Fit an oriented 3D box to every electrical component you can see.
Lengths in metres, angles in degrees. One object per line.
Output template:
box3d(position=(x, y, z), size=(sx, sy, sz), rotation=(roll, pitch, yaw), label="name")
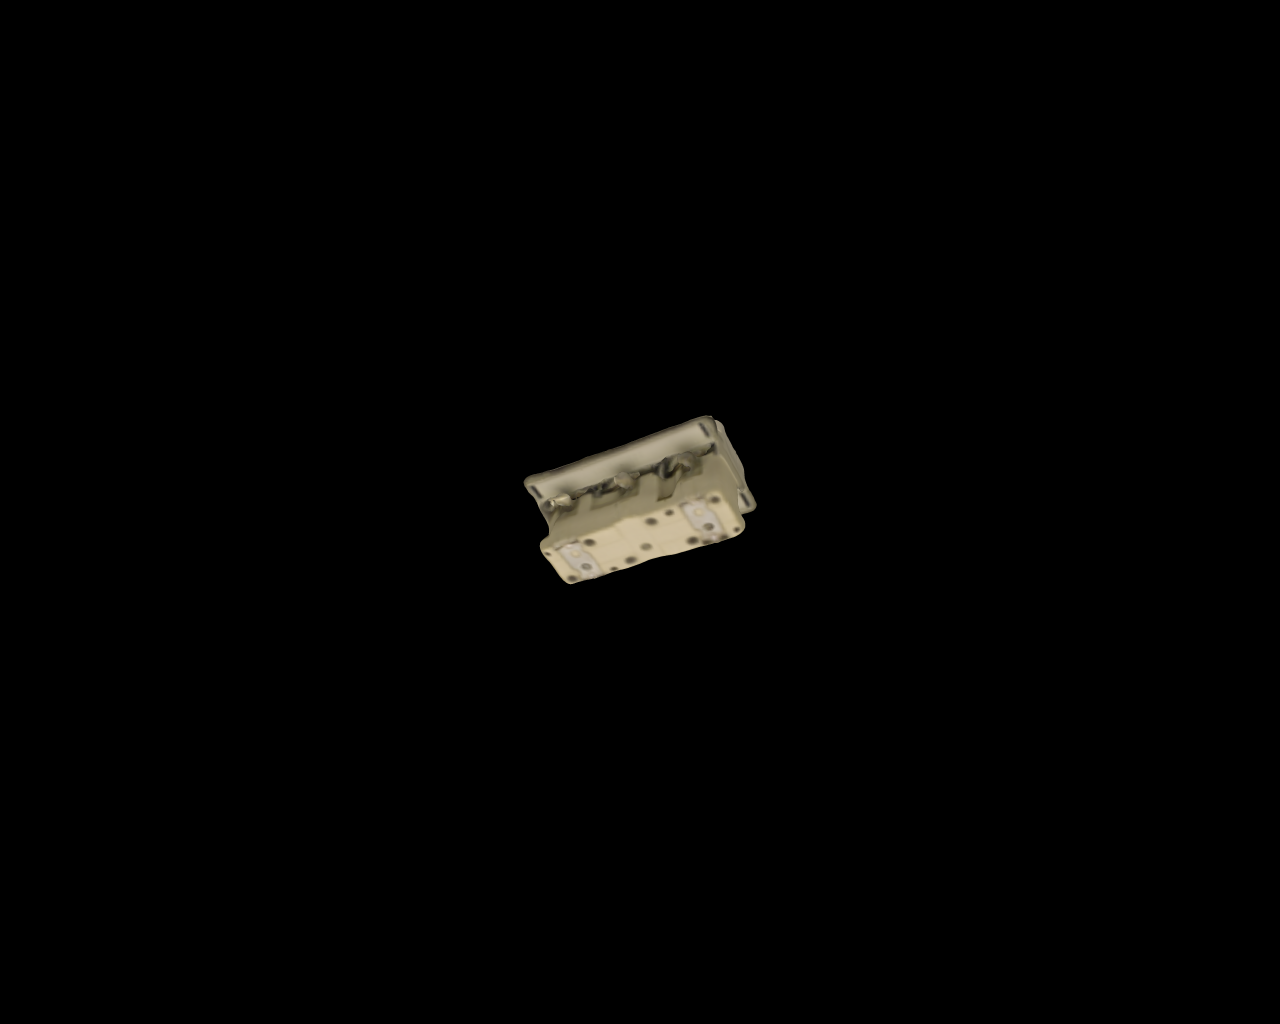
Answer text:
box3d(position=(0.001, -0.003, 0.650), size=(0.121, 0.063, 0.078), rotation=(-17, -48, 16), label="electrical component")
